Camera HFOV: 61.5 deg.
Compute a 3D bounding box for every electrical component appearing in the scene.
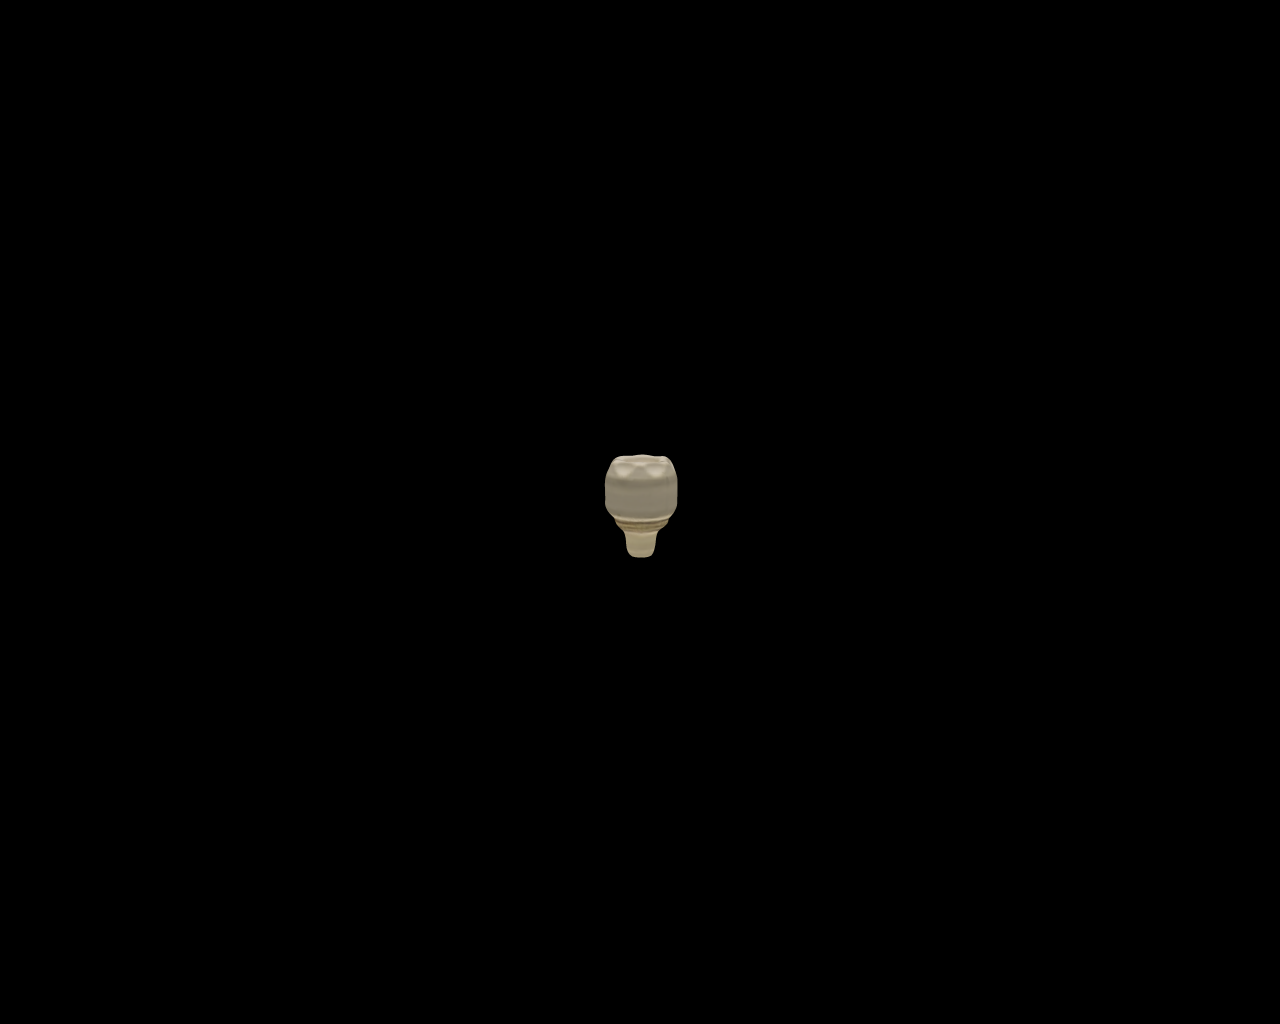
[{"bbox_3d":[0.001,-0.003,0.650,0.043,0.062,0.043,0,12,0],"label":"electrical component"}]
